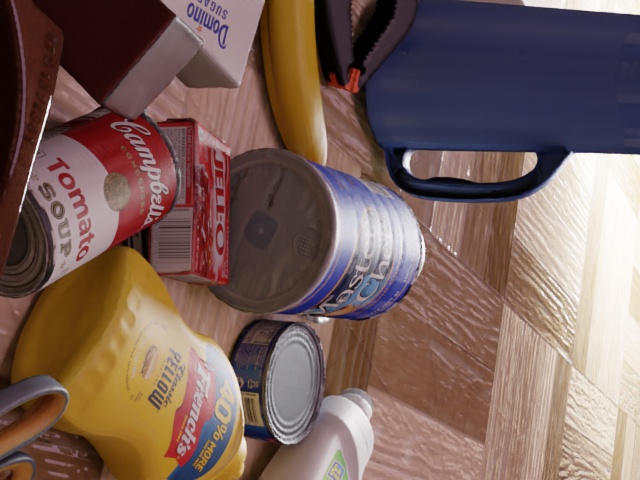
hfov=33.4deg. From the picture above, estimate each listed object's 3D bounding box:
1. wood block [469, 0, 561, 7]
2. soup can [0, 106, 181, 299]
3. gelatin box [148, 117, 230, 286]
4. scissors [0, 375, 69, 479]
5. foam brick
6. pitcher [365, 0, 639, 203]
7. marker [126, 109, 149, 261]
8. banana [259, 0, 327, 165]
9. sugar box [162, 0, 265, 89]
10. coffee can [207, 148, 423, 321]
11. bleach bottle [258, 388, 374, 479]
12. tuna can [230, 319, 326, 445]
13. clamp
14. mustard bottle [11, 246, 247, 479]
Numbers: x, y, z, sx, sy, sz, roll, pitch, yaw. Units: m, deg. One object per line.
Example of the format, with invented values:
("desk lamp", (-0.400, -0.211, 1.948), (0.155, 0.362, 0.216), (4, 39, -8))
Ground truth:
("wood block", (0.156, -0.257, 1.008), (0.205, 0.091, 0.090), (37, 59, -57))
("soup can", (-0.125, -0.021, 0.523), (0.102, 0.069, 0.068), (-37, 125, -54))
("gelatin box", (-0.074, -0.020, 0.627), (0.073, 0.030, 0.089), (36, 54, -77))
("scissors", (-0.191, 0.127, 0.455), (0.201, 0.016, 0.096), (-35, 153, -34))
("foam brick", (-0.101, -0.101, 0.488), (0.053, 0.078, 0.051), (-47, 171, 3))
("pitcher", (0.166, -0.120, 0.875), (0.144, 0.243, 0.149), (-60, 148, -43))
("marker", (-0.104, -0.025, 0.612), (0.020, 0.020, 0.121), (-21, 110, -60))
("banana", (-0.015, -0.141, 0.750), (0.069, 0.037, 0.198), (-14, 105, -60))
("sugar box", (-0.060, -0.185, 0.608), (0.093, 0.048, 0.176), (44, 59, -55))
("coffee can", (-0.005, 0.001, 0.711), (0.140, 0.103, 0.103), (12, 82, -62))
("bleach bottle", (-0.015, 0.203, 0.755), (0.250, 0.068, 0.102), (-56, 140, -48))
("tuna can", (-0.030, 0.098, 0.745), (0.086, 0.034, 0.086), (-8, 100, -62))
("clamp", (0.052, -0.216, 0.808), (0.164, 0.036, 0.210), (0, 107, -35))
("mustard bottle", (-0.091, 0.092, 0.605), (0.191, 0.058, 0.096), (57, 44, -48))
